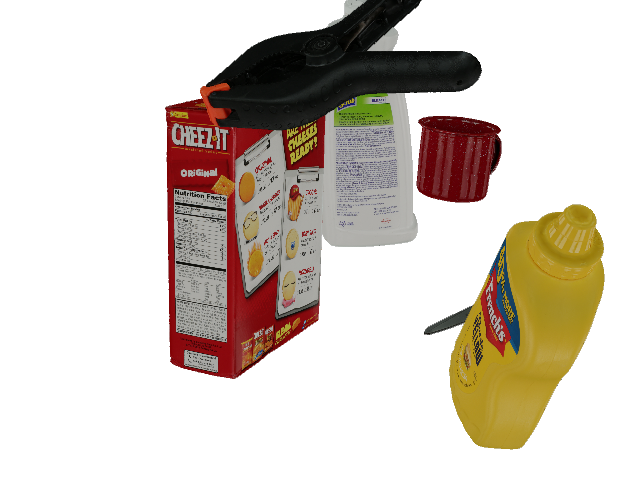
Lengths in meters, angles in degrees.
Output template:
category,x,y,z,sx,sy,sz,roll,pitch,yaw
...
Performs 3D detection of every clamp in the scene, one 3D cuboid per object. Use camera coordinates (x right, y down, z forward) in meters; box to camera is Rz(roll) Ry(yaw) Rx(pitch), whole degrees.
category,x,y,z,sx,sy,sz,roll,pitch,yaw
clamp,0.013,-0.106,0.669,0.171,0.039,0.120,-27,39,-6

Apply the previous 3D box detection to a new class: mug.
category,x,y,z,sx,sy,sz,roll,pitch,yaw
mug,0.162,-0.094,1.220,0.117,0.081,0.093,-11,24,-39

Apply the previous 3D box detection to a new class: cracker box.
category,x,y,z,sx,sy,sz,roll,pitch,yaw
cracker box,-0.060,-0.014,0.888,0.072,0.214,0.164,8,16,24

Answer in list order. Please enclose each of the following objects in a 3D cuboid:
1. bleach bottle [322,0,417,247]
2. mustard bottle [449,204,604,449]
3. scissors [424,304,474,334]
category,x,y,z,sx,sy,sz,roll,pitch,yaw
bleach bottle,0.047,-0.116,1.033,0.102,0.251,0.068,-5,31,-7
mustard bottle,0.129,0.045,0.656,0.058,0.096,0.192,6,-38,-6
scissors,0.152,0.041,0.942,0.201,0.016,0.096,-7,35,-28
